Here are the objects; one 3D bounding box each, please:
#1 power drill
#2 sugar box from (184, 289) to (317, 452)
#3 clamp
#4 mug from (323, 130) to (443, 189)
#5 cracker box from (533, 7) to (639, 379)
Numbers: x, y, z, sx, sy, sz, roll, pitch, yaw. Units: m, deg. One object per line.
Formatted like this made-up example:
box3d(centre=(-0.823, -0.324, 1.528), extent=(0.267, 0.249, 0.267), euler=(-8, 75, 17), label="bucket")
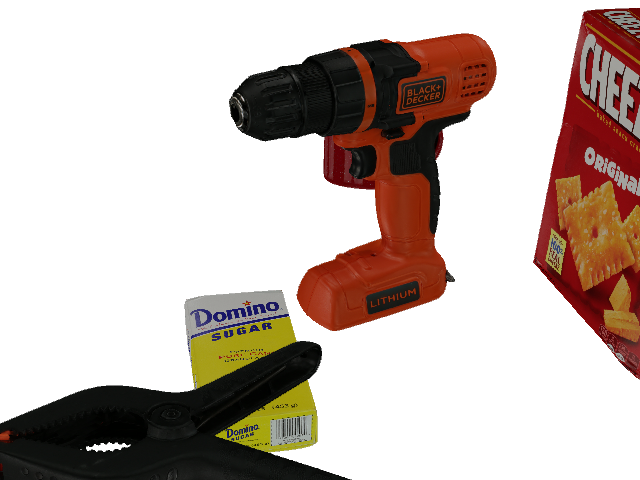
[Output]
box3d(centre=(0.026, -0.036, 0.690), extent=(0.184, 0.188, 0.057), euler=(-14, 35, -26), label="power drill")
box3d(centre=(-0.063, 0.108, 0.913), extent=(0.093, 0.048, 0.176), euler=(-5, 34, -11), label="sugar box")
box3d(centre=(-0.077, 0.104, 0.583), extent=(0.210, 0.036, 0.164), euler=(0, 24, -7), label="clamp")
box3d(centre=(0.057, -0.095, 1.000), extent=(0.117, 0.081, 0.093), euler=(2, 15, -2), label="mug")
box3d(centre=(0.228, -0.034, 0.748), extent=(0.072, 0.214, 0.164), euler=(-7, 33, -16), label="cracker box")
